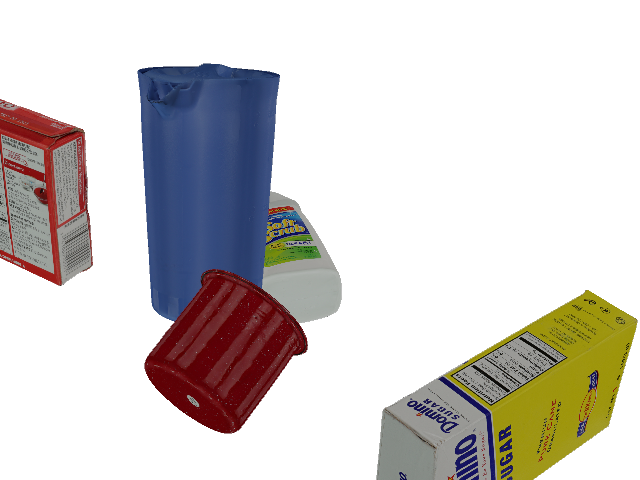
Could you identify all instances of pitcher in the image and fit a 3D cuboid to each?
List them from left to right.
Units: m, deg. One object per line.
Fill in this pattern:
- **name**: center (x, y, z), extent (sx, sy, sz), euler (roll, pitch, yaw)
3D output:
- **pitcher**: center (-0.103, -0.049, 1.036), extent (0.149, 0.243, 0.145), euler (-2, 15, -17)

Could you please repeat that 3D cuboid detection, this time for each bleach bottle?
- **bleach bottle**: center (-0.054, 0.005, 1.237), extent (0.102, 0.068, 0.251), euler (-8, 29, -13)

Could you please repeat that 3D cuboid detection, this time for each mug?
- **mug**: center (-0.077, 0.079, 0.758), extent (0.117, 0.081, 0.093), euler (8, -38, 46)

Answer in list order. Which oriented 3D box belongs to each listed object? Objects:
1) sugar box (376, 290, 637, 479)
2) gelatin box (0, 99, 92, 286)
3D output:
- **sugar box**: center (0.110, 0.105, 0.626), extent (0.175, 0.093, 0.048), euler (-27, 44, -35)
- **gelatin box**: center (-0.163, -0.029, 0.586), extent (0.073, 0.089, 0.030), euler (21, 35, 26)
